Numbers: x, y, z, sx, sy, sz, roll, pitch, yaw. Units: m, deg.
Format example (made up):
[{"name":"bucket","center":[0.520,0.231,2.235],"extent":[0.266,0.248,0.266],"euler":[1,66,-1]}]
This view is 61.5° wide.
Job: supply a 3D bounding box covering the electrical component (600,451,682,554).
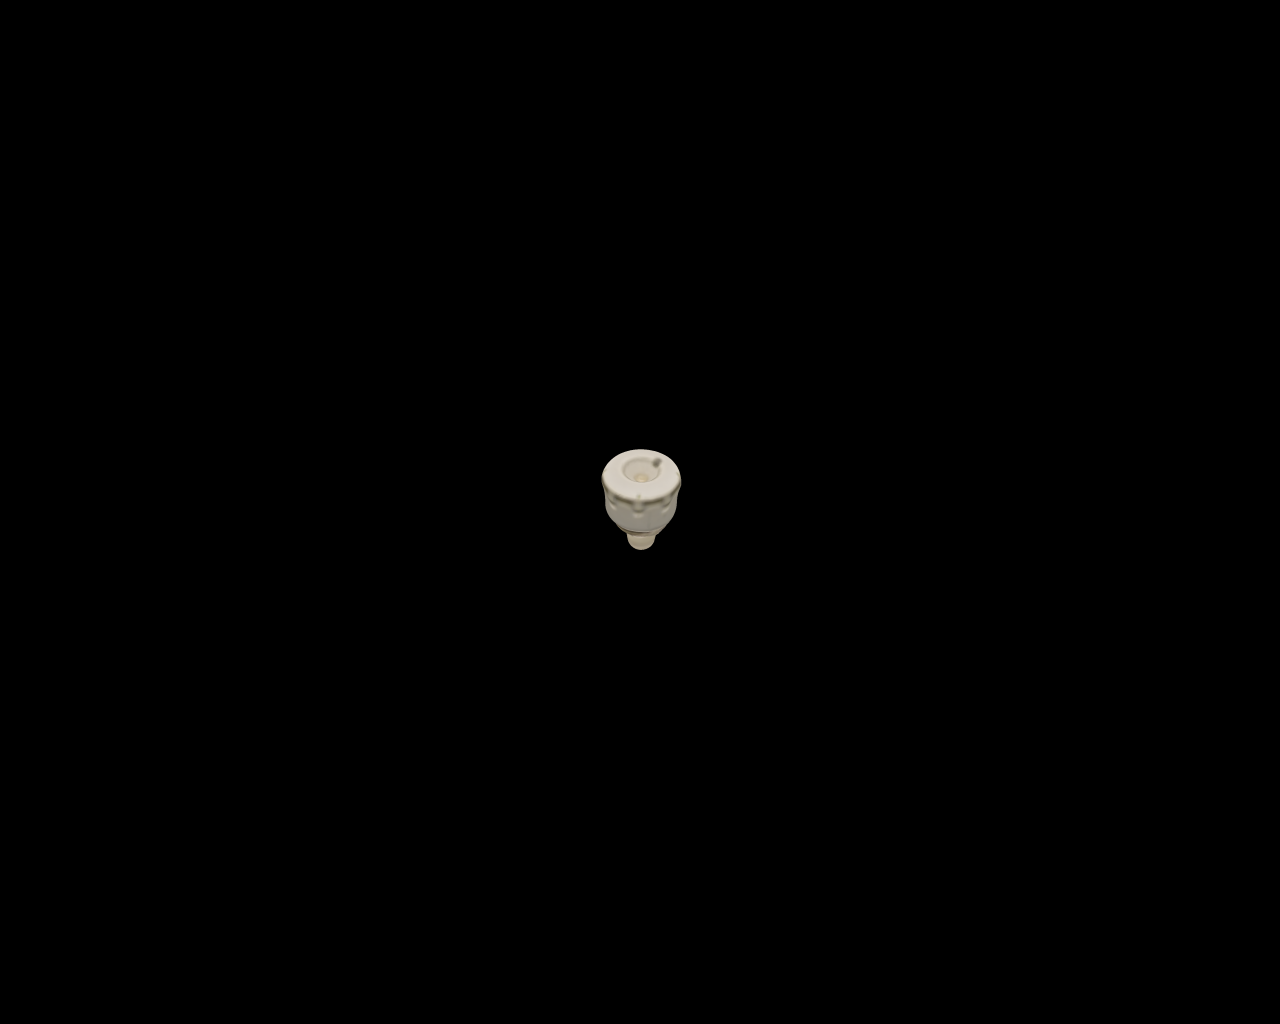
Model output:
[{"name":"electrical component","center":[0.001,-0.003,0.650],"extent":[0.048,0.062,0.048],"euler":[0,42,0]}]
